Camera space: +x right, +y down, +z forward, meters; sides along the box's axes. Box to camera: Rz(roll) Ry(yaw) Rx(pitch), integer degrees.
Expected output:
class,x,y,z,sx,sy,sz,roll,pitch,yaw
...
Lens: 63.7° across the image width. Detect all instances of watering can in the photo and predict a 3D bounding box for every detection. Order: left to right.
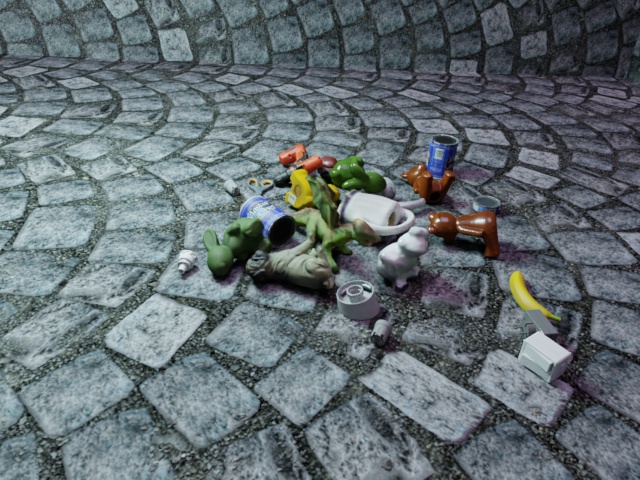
class,x,y,z,sx,sy,sz,roll,pitch,yaw
watering can,0.188,-0.089,1.573,0.225,0.102,0.352,17,25,21

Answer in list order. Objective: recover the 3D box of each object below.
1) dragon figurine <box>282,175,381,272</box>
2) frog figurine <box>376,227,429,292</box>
class,x,y,z,sx,sy,sz,roll,pitch,yaw
dragon figurine,0.004,-0.070,1.400,0.123,0.237,0.415,-26,45,-32
frog figurine,0.211,0.032,1.325,0.138,0.156,0.124,-17,35,-29
